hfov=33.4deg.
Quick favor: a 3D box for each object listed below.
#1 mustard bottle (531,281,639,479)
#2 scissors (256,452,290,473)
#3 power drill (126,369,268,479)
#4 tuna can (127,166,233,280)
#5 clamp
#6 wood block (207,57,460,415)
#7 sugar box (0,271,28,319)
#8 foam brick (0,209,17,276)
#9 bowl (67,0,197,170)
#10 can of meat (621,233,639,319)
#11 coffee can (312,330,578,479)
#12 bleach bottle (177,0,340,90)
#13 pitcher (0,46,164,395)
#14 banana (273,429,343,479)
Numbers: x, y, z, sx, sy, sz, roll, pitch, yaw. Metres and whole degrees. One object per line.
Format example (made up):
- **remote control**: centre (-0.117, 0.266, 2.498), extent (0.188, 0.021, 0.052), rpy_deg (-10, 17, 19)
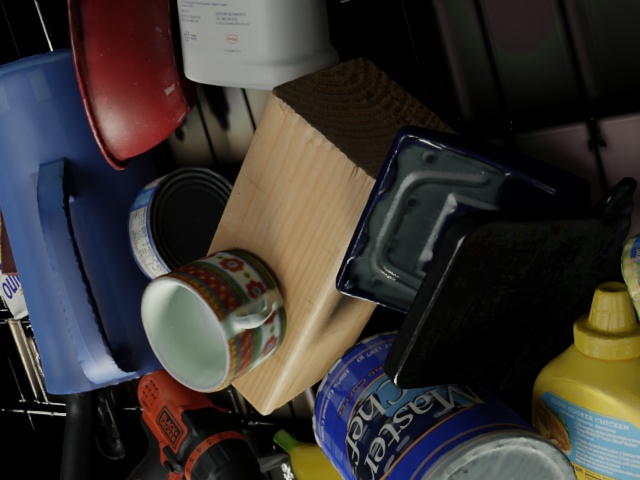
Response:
- **mustard bottle**: centre (0.162, 0.114, 0.587), extent (0.096, 0.058, 0.191), rpy_deg (18, 121, 49)
- **scissors**: centre (-0.080, 0.218, 0.893), extent (0.202, 0.016, 0.096), rpy_deg (-9, 104, 45)
- **power drill**: centre (-0.115, 0.218, 0.839), extent (0.185, 0.057, 0.188), rpy_deg (45, 112, 44)
- **tuna can**: centre (-0.092, -0.007, 0.749), extent (0.034, 0.085, 0.086), rpy_deg (-16, 98, 48)
- **clamp**: centre (-0.200, 0.133, 0.905), extent (0.039, 0.120, 0.171), rpy_deg (-6, 106, 3)
- **wood block**: centre (-0.005, 0.001, 0.669), extent (0.091, 0.090, 0.206), rpy_deg (43, 132, 19)
- **sugar box**: centre (-0.277, -0.025, 0.943), extent (0.094, 0.048, 0.176), rpy_deg (-29, 87, 45)
- **foam brick**: centre (-0.231, -0.010, 0.873), extent (0.053, 0.051, 0.078), rpy_deg (161, 108, -86)
- **bowl**: centre (-0.116, -0.128, 0.699), extent (0.055, 0.162, 0.162), rpy_deg (-5, 110, 3)
- **can of meat**: centre (0.204, 0.032, 0.511), extent (0.084, 0.057, 0.102), rpy_deg (-17, 96, 49)
- **coffee can**: centre (0.066, 0.125, 0.611), extent (0.140, 0.102, 0.103), rpy_deg (-138, 39, -63)
- **bleach bottle**: centre (-0.046, -0.219, 0.624), extent (0.103, 0.067, 0.251), rpy_deg (13, 116, 40)
- **pitcher**: centre (-0.172, -0.015, 0.784), extent (0.149, 0.144, 0.243), rpy_deg (-9, 100, 48)
- **banana**: centre (0.026, 0.131, 0.738), extent (0.069, 0.037, 0.198), rpy_deg (54, 135, 9)
